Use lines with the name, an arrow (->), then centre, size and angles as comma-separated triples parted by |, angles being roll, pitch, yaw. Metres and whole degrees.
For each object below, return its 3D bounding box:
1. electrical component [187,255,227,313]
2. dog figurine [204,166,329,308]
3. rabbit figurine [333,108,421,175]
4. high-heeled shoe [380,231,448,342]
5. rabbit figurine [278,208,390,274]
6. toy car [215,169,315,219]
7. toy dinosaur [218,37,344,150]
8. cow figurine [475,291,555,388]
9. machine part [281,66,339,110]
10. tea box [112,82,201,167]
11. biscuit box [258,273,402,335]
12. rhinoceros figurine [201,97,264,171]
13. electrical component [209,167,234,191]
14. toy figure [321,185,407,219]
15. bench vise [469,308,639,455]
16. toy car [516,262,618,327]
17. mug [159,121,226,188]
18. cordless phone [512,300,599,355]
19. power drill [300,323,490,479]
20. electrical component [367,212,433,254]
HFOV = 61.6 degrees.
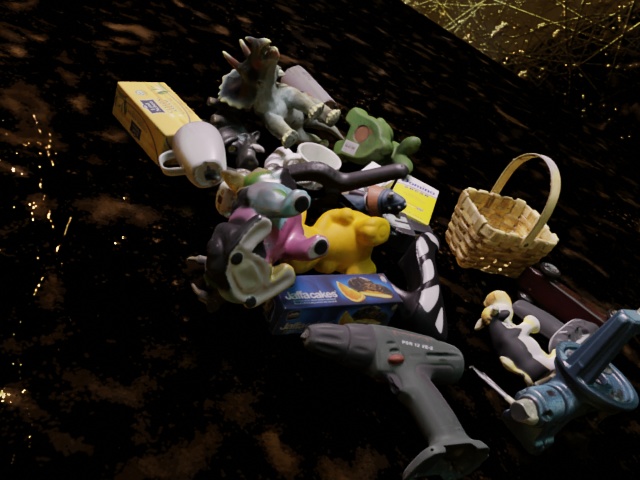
electrical component -> -0.135, 0.051, 0.724 | 0.078, 0.045, 0.102 | 34, 24, -43
dog figurine -> -0.094, -0.024, 0.725 | 0.191, 0.108, 0.219 | -39, 34, -12
rabbit figurine -> 0.140, -0.202, 1.168 | 0.159, 0.121, 0.170 | 17, 1, 35
high-heeled shoe -> 0.189, 0.072, 0.885 | 0.145, 0.086, 0.249 | 44, 39, 14
rabbit figurine -> -0.002, -0.002, 0.814 | 0.173, 0.121, 0.163 | -16, 47, -45
toy car -> -0.084, -0.080, 0.903 | 0.201, 0.073, 0.056 | -11, 45, -42
toy dinosaur -> -0.072, -0.266, 1.080 | 0.192, 0.131, 0.404 | 41, 7, 12
cow figurine -> 0.301, 0.157, 0.852 | 0.098, 0.068, 0.167 | -9, 49, -31
machine part -> -0.027, -0.345, 1.294 | 0.079, 0.079, 0.243 | -2, 44, -36
tea box -> -0.280, -0.207, 0.948 | 0.098, 0.068, 0.170 | -17, 54, -47
biscuit box -> 0.016, 0.089, 0.756 | 0.202, 0.059, 0.063 | 1, 42, -33
rhinoceros figurine -> -0.167, -0.191, 1.008 | 0.112, 0.073, 0.190 | 15, 32, -36
electrical component -> -0.168, -0.107, 0.930 | 0.094, 0.021, 0.063 | 16, 34, -14
toy figure -> 0.078, -0.067, 0.950 | 0.155, 0.064, 0.058 | -3, 68, 18
bench vise -> 0.349, 0.172, 0.708 | 0.223, 0.240, 0.129 | 12, 31, -29
toy car -> 0.457, 0.122, 0.985 | 0.202, 0.089, 0.053 | 41, 36, 23
mug -> -0.198, -0.128, 0.850 | 0.109, 0.080, 0.107 | -14, 39, -17
cordless phone -> 0.396, 0.164, 0.913 | 0.146, 0.088, 0.184 | -15, 41, -44
power drill -> 0.100, 0.193, 0.667 | 0.232, 0.086, 0.207 | 9, 30, -28
electrical component -> 0.146, -0.016, 0.995 | 0.119, 0.047, 0.075 | 11, 37, -23
